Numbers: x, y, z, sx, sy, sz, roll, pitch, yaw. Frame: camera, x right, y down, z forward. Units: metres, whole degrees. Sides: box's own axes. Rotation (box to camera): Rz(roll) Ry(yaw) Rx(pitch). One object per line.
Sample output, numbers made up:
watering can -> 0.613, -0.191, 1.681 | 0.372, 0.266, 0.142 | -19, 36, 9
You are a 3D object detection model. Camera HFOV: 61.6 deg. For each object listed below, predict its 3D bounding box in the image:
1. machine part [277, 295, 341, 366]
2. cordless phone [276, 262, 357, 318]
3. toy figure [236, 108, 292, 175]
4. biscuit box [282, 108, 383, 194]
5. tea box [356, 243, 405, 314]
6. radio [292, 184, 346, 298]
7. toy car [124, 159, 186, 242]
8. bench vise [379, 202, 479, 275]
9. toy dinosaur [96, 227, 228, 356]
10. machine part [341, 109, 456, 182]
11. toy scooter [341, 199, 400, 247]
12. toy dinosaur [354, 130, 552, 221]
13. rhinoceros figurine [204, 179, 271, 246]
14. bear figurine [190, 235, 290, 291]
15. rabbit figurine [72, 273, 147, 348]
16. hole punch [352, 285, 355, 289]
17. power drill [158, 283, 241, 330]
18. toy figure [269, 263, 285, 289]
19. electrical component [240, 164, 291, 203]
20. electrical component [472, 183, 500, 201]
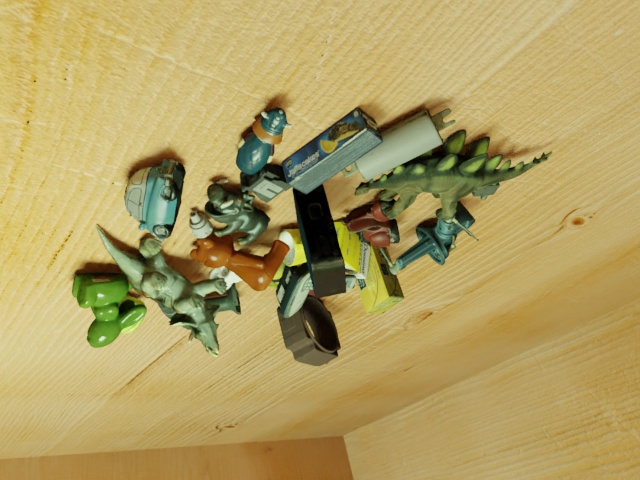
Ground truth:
machine part -> -0.030, 0.266, 1.615 | 0.087, 0.201, 0.201 | -30, 146, 20
cordless phone -> -0.008, 0.126, 1.355 | 0.184, 0.089, 0.146 | 5, 126, -24
toy figure -> -0.104, -0.184, 0.974 | 0.064, 0.058, 0.154 | 4, 141, -37
biscuit box -> 0.020, -0.170, 1.049 | 0.203, 0.059, 0.062 | -32, 147, 26
tea box -> 0.152, 0.104, 1.456 | 0.068, 0.170, 0.098 | 10, 140, -39
radio -> -0.002, -0.003, 1.154 | 0.073, 0.230, 0.131 | -12, 145, -5
toy car -> -0.315, -0.080, 1.013 | 0.103, 0.109, 0.161 | 11, 135, -10
bench vise -> 0.284, 0.009, 1.387 | 0.241, 0.129, 0.223 | -33, 170, -5
toy dinosaur -> -0.367, 0.108, 1.261 | 0.404, 0.131, 0.192 | 41, 136, -19
machine part -> 0.151, -0.186, 1.062 | 0.243, 0.079, 0.079 | -26, 148, 16
toy scooter -> 0.124, -0.036, 1.307 | 0.135, 0.075, 0.183 | -12, 150, 5
toy dinosaur -> 0.292, -0.139, 1.182 | 0.471, 0.105, 0.198 | -7, 146, -22
rhinoceros figurine -> -0.177, -0.057, 1.137 | 0.112, 0.073, 0.190 | -25, 149, 19
bear figurine -> -0.191, 0.033, 1.251 | 0.196, 0.132, 0.120 | 31, 144, -4
rabbit figurine -> -0.505, 0.166, 1.272 | 0.159, 0.170, 0.121 | -4, -166, -44
hole punch -> 0.033, 0.072, 1.451 | 0.116, 0.092, 0.142 | 6, 170, 37
power drill -> -0.321, 0.171, 1.451 | 0.207, 0.086, 0.231 | -16, 150, -7
toy figure -> -0.090, 0.096, 1.427 | 0.089, 0.082, 0.180 | -39, 139, 4
electrical component -> -0.099, -0.115, 1.102 | 0.075, 0.048, 0.119 | -31, 145, 26
electrical component -> 0.407, -0.128, 1.329 | 0.063, 0.021, 0.094 | -7, 150, -12
